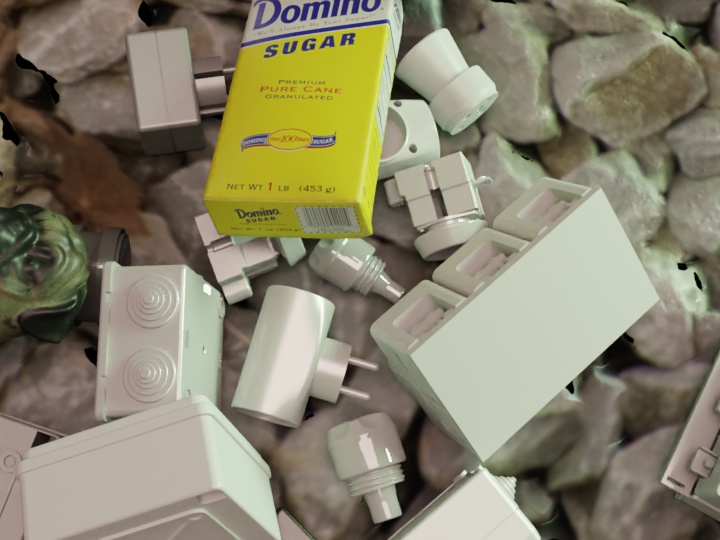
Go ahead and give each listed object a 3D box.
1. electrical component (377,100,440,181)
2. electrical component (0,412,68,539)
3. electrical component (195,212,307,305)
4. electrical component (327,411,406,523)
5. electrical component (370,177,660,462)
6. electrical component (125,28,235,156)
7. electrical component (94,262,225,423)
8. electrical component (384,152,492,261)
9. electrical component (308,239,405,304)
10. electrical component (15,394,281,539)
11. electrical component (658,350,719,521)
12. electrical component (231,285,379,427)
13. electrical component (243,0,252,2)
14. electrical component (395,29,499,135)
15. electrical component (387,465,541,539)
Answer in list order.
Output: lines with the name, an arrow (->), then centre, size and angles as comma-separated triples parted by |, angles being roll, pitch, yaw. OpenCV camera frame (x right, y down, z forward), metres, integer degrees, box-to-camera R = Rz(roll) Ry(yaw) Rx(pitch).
electrical component -> 0.003, -0.095, 0.690 | 0.077, 0.044, 0.079 | -15, 73, -9
electrical component -> -0.233, 0.130, 0.611 | 0.109, 0.056, 0.108 | 19, 76, 0
electrical component -> -0.066, -0.019, 0.666 | 0.055, 0.048, 0.066 | -21, 79, -2
electrical component -> 0.007, 0.118, 0.640 | 0.043, 0.043, 0.062 | -16, 79, -8
electrical component -> 0.092, 0.025, 0.647 | 0.150, 0.062, 0.089 | -40, 116, -12
electrical component -> -0.105, -0.115, 0.685 | 0.077, 0.047, 0.065 | -9, 77, -7
electrical component -> -0.112, 0.047, 0.620 | 0.048, 0.099, 0.099 | -2, 76, 8
electrical component -> 0.053, -0.038, 0.678 | 0.066, 0.048, 0.055 | -17, 79, 13
electrical component -> 0.000, 0.000, 0.672 | 0.061, 0.035, 0.035 | 34, 76, 1
electrical component -> -0.111, 0.125, 0.582 | 0.109, 0.108, 0.056 | -19, 58, 4
electrical component -> 0.247, 0.094, 0.654 | 0.079, 0.063, 0.121 | 29, 76, 3
electrical component -> -0.029, 0.057, 0.652 | 0.079, 0.043, 0.077 | 16, 76, -1
electrical component -> -0.092, -0.225, 0.681 | 0.109, 0.108, 0.056 | 10, 73, -2
electrical component -> 0.057, -0.122, 0.701 | 0.045, 0.045, 0.055 | -38, 83, -12
electrical component -> 0.060, 0.159, 0.625 | 0.096, 0.061, 0.061 | -38, 82, -12
